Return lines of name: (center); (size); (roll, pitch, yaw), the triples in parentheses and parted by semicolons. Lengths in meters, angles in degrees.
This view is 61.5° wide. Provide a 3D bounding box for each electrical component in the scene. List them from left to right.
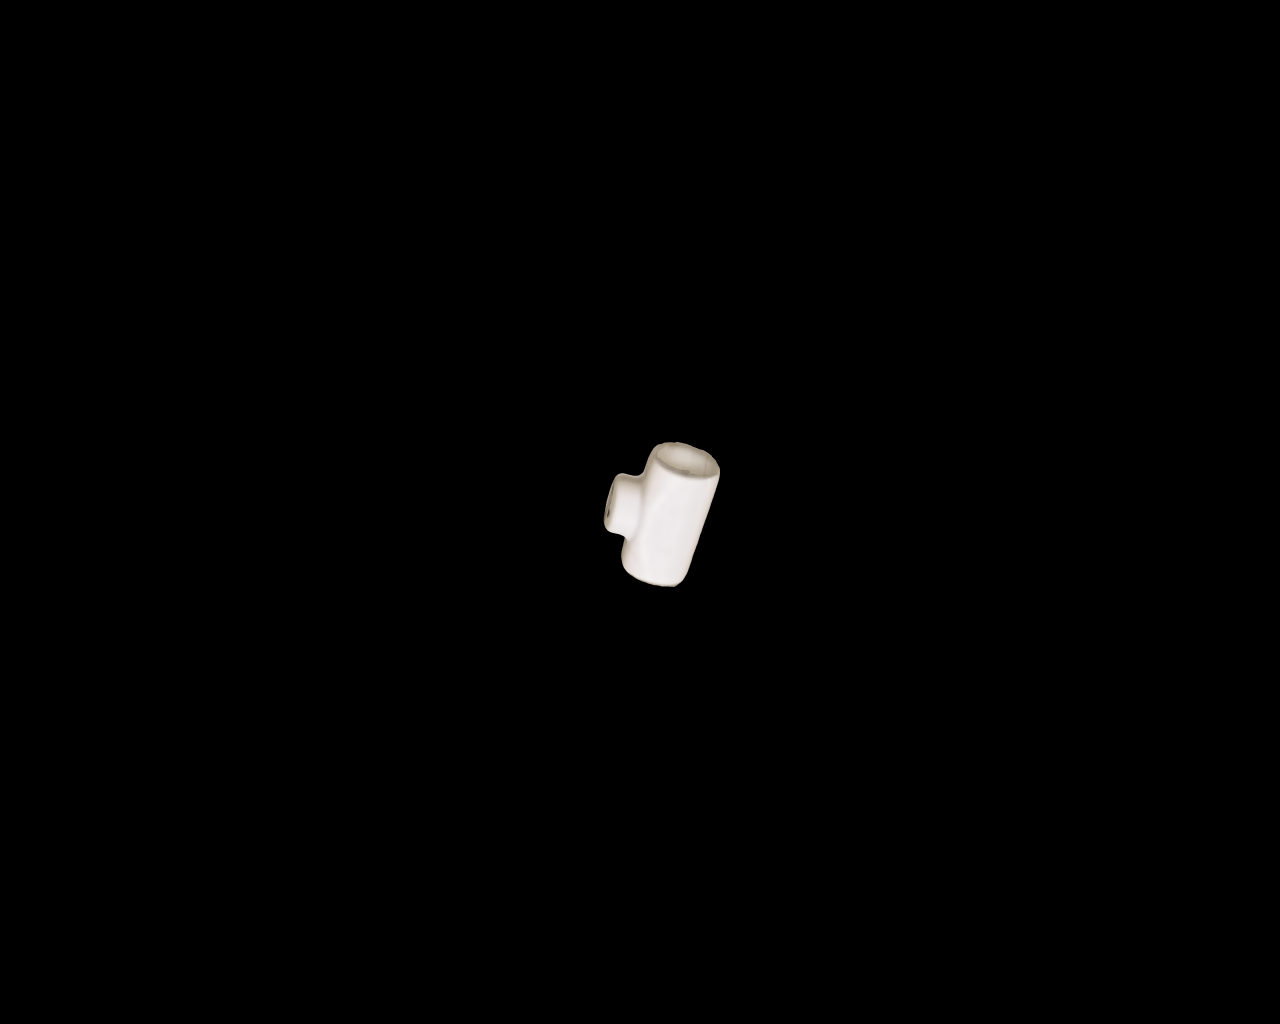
electrical component: (0.001, -0.003, 0.650); (0.079, 0.077, 0.044); (13, 28, -7)
